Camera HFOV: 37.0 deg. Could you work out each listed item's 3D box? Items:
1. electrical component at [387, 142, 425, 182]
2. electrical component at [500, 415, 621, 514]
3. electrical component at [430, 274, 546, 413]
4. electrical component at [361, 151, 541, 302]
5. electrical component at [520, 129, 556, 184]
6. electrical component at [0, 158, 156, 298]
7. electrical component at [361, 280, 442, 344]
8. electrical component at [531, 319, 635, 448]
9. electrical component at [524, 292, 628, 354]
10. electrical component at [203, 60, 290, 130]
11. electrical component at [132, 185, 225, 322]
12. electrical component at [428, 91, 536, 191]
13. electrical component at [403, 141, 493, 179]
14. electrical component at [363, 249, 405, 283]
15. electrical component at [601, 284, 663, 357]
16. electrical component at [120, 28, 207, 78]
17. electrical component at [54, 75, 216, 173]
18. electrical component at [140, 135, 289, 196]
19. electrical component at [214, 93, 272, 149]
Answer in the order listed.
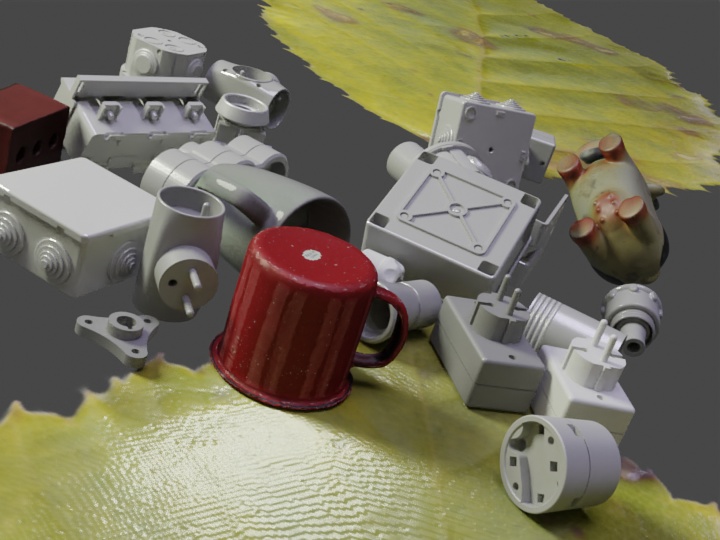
[{"bbox_3d":[0.058,-0.090,1.015,0.040,0.040,0.078,-1,31,-36],"label":"electrical component"},{"bbox_3d":[0.117,0.112,0.621,0.047,0.055,0.055,6,27,-34],"label":"electrical component"},{"bbox_3d":[0.091,0.040,0.724,0.047,0.075,0.083,9,26,-20],"label":"electrical component"},{"bbox_3d":[0.070,-0.027,0.835,0.109,0.056,0.108,25,47,13],"label":"electrical component"},{"bbox_3d":[0.163,-0.125,1.151,0.083,0.047,0.075,19,25,0],"label":"electrical component"},{"bbox_3d":[-0.185,-0.029,0.708,0.100,0.048,0.100,28,26,21],"label":"electrical component"},{"bbox_3d":[0.027,0.026,0.753,0.044,0.044,0.065,35,25,32],"label":"electrical component"},{"bbox_3d":[0.149,0.070,0.703,0.047,0.076,0.065,12,25,-15],"label":"electrical component"},{"bbox_3d":[0.149,0.049,0.786,0.081,0.043,0.043,27,26,17],"label":"electrical component"},{"bbox_3d":[-0.104,-0.179,1.080,0.077,0.044,0.079,27,26,18],"label":"electrical component"},{"bbox_3d":[-0.110,-0.001,0.669,0.043,0.077,0.079,7,28,-25],"label":"electrical component"},{"bbox_3d":[0.118,-0.122,1.055,0.100,0.099,0.048,6,14,-24],"label":"electrical component"},{"bbox_3d":[0.079,-0.067,0.936,0.080,0.080,0.051,4,33,-28],"label":"electrical component"},{"bbox_3d":[0.000,0.000,0.795,0.061,0.035,0.035,23,25,17],"label":"electrical component"},{"bbox_3d":[0.213,0.044,0.843,0.048,0.048,0.062,19,32,1],"label":"electrical component"},{"bbox_3d":[-0.193,-0.202,1.060,0.080,0.051,0.080,15,25,-7],"label":"electrical component"},{"bbox_3d":[-0.183,-0.117,0.873,0.121,0.078,0.063,-9,58,-45],"label":"electrical component"},{"bbox_3d":[-0.124,-0.077,0.846,0.074,0.052,0.138,29,27,23],"label":"electrical component"},{"bbox_3d":[-0.107,-0.122,0.948,0.066,0.055,0.048,12,25,-14],"label":"electrical component"}]
